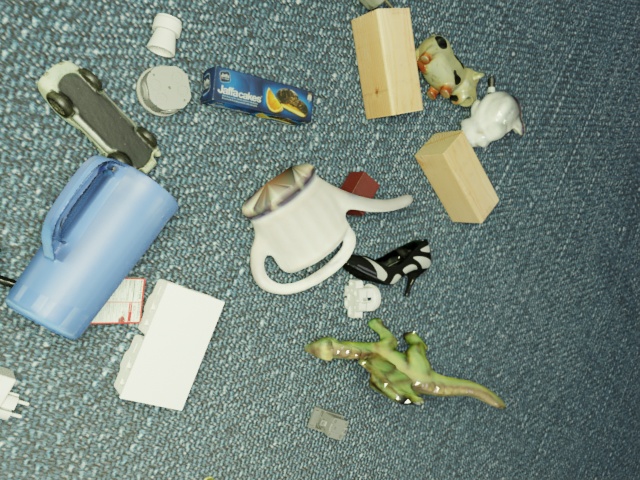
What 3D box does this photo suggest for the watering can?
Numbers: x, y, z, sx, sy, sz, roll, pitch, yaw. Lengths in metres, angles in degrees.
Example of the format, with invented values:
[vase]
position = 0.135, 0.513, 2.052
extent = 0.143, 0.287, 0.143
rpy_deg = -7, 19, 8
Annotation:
[watering can]
position = 0.003, -0.049, 0.972
extent = 0.350, 0.105, 0.221
rpy_deg = -37, 114, -11

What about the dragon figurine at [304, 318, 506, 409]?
[dragon figurine]
position = 0.167, 0.271, 1.007
extent = 0.244, 0.412, 0.121
rpy_deg = -19, 127, -70

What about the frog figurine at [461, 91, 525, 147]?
[frog figurine]
position = 0.398, -0.288, 1.241
extent = 0.159, 0.140, 0.120
rpy_deg = -13, 143, -2
